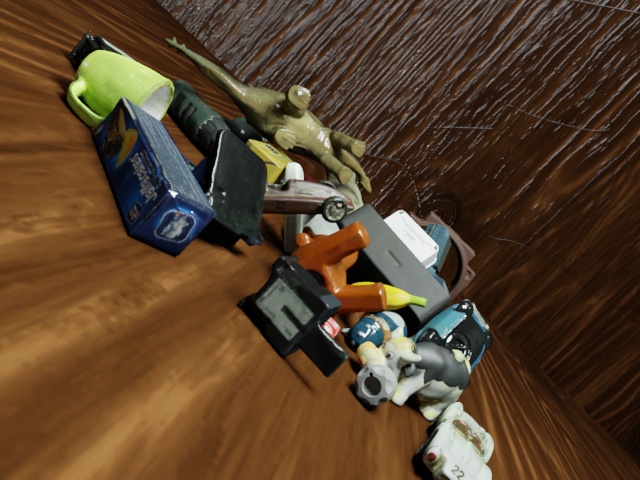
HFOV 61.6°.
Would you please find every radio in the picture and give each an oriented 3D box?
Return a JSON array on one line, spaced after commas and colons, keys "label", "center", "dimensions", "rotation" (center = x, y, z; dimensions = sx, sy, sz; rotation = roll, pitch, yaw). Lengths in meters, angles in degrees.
[{"label": "radio", "center": [0.118, 0.059, 0.950], "dimensions": [0.230, 0.073, 0.131], "rotation": [53, -19, 23]}]

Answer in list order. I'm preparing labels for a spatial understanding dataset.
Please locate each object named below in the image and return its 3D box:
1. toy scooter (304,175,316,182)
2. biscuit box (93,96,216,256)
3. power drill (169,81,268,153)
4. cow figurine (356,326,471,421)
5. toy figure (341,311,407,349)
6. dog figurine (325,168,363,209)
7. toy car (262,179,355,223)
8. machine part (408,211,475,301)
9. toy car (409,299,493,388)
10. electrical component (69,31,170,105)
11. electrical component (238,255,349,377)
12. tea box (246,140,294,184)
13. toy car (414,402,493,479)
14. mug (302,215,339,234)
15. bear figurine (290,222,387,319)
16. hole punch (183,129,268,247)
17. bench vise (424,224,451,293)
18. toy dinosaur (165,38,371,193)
[{"label": "toy scooter", "center": [-0.054, -0.113, 1.133], "dimensions": [0.135, 0.075, 0.184], "rotation": [52, 12, -7]}, {"label": "biscuit box", "center": [-0.179, -0.072, 0.563], "dimensions": [0.062, 0.059, 0.203], "rotation": [34, 14, -47]}, {"label": "power drill", "center": [-0.185, -0.200, 1.027], "dimensions": [0.232, 0.086, 0.207], "rotation": [44, 18, 19]}, {"label": "cow figurine", "center": [0.125, 0.161, 0.684], "dimensions": [0.167, 0.098, 0.068], "rotation": [36, 20, -37]}, {"label": "toy figure", "center": [0.082, 0.130, 0.766], "dimensions": [0.064, 0.057, 0.154], "rotation": [7, -4, 25]}, {"label": "dog figurine", "center": [0.044, -0.101, 1.135], "dimensions": [0.172, 0.121, 0.190], "rotation": [90, -13, -85]}, {"label": "toy car", "center": [-0.051, -0.062, 0.764], "dimensions": [0.202, 0.053, 0.089], "rotation": [0, 22, -11]}, {"label": "machine part", "center": [0.226, 0.052, 1.196], "dimensions": [0.201, 0.201, 0.087], "rotation": [45, 10, 4]}, {"label": "toy car", "center": [0.197, 0.170, 0.869], "dimensions": [0.109, 0.162, 0.103], "rotation": [53, -32, -9]}, {"label": "electrical component", "center": [-0.286, -0.227, 0.782], "dimensions": [0.114, 0.058, 0.134], "rotation": [26, 21, -53]}, {"label": "electrical component", "center": [-0.016, 0.079, 0.541], "dimensions": [0.119, 0.075, 0.047], "rotation": [42, 10, 14]}, {"label": "tea box", "center": [-0.099, -0.104, 0.889], "dimensions": [0.068, 0.098, 0.169], "rotation": [43, 12, 3]}, {"label": "toy car", "center": [0.159, 0.239, 0.614], "dimensions": [0.073, 0.056, 0.201], "rotation": [47, 11, 16]}, {"label": "mug", "center": [-0.002, -0.003, 0.932], "dimensions": [0.107, 0.081, 0.110], "rotation": [54, -2, -18]}, {"label": "bear figurine", "center": [0.022, 0.034, 0.740], "dimensions": [0.196, 0.132, 0.120], "rotation": [-40, 113, -76]}, {"label": "hole punch", "center": [-0.129, -0.056, 0.643], "dimensions": [0.142, 0.092, 0.116], "rotation": [44, 45, -60]}, {"label": "bench vise", "center": [0.154, 0.056, 1.095], "dimensions": [0.241, 0.223, 0.128], "rotation": [15, -12, 31]}, {"label": "toy dinosaur", "center": [-0.073, -0.223, 0.998], "dimensions": [0.471, 0.105, 0.199], "rotation": [36, -2, -29]}]
